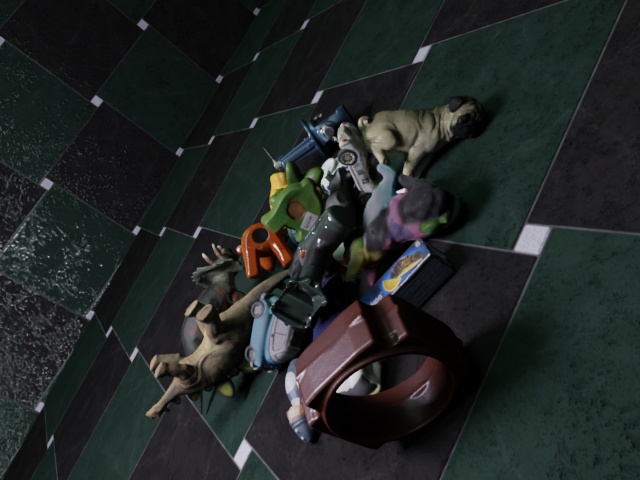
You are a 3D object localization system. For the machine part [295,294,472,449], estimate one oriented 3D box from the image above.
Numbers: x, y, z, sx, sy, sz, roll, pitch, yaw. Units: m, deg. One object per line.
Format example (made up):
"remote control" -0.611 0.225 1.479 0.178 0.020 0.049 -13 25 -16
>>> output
"machine part" 0.085 0.185 0.725 0.201 0.201 0.087 -48 32 18

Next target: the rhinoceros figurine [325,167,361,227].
"rhinoceros figurine" 0.042 -0.092 1.136 0.073 0.112 0.190 -10 27 11

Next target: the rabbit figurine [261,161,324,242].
"rabbit figurine" -0.058 -0.086 1.142 0.170 0.121 0.159 -132 54 -75

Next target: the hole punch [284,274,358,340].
"hole punch" -0.002 0.126 1.052 0.142 0.092 0.116 -40 29 37

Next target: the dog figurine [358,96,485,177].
"dog figurine" 0.189 -0.224 1.008 0.190 0.172 0.121 -44 35 35

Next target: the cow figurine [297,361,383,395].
"cow figurine" 0.033 0.240 0.897 0.167 0.068 0.098 -36 65 38

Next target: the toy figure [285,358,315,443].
"toy figure" -0.034 0.290 0.973 0.154 0.058 0.064 -94 5 -46

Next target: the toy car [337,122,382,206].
"toy car" 0.083 -0.145 1.072 0.056 0.201 0.073 -14 44 18

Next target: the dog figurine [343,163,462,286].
"dog figurine" 0.129 -0.009 0.950 0.192 0.108 0.219 32 104 42

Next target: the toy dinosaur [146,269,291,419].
"toy dinosaur" -0.205 0.212 1.170 0.471 0.198 0.105 -50 29 -2

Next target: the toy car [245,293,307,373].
"toy car" -0.083 0.191 1.103 0.103 0.109 0.161 -3 67 38

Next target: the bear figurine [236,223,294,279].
"bear figurine" -0.129 0.036 1.266 0.195 0.120 0.132 98 151 -71

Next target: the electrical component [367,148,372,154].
"electrical component" 0.125 -0.226 1.263 0.063 0.021 0.094 -9 54 54

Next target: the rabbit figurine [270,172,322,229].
"rabbit figurine" -0.061 -0.092 1.327 0.173 0.122 0.162 2 69 59

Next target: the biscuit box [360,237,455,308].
"biscuit box" 0.128 0.093 0.897 0.202 0.062 0.059 -49 27 17

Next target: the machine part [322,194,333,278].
"machine part" -0.002 -0.004 1.187 0.079 0.079 0.243 -27 41 45

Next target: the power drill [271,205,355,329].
"power drill" -0.018 0.058 0.971 0.232 0.086 0.207 -54 5 40

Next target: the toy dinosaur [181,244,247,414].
"toy dinosaur" -0.262 0.196 1.290 0.131 0.192 0.405 -13 51 56

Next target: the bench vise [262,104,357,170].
"bench vise" -0.020 -0.254 1.402 0.241 0.128 0.224 -34 25 9
